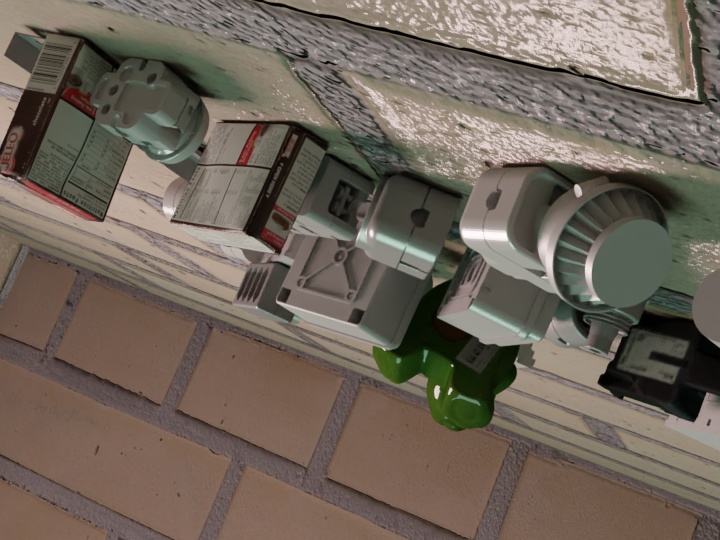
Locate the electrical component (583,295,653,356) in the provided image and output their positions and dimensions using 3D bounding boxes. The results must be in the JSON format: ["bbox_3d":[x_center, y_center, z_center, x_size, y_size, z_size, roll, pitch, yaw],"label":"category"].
[{"bbox_3d":[0.182,0.031,0.781,0.048,0.062,0.048,22,172,3],"label":"electrical component"}]

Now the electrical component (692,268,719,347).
[{"bbox_3d":[0.253,0.027,0.615,0.138,0.052,0.074,13,167,48],"label":"electrical component"}]

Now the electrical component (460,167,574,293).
[{"bbox_3d":[0.112,-0.023,0.662,0.095,0.053,0.059,27,170,-29],"label":"electrical component"}]

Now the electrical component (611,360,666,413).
[{"bbox_3d":[0.259,0.087,0.948,0.078,0.057,0.058,27,170,-27],"label":"electrical component"}]

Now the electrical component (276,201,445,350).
[{"bbox_3d":[0.000,0.000,0.901,0.109,0.108,0.056,14,165,44],"label":"electrical component"}]

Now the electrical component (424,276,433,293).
[{"bbox_3d":[0.045,0.014,1.094,0.040,0.040,0.078,25,171,-16],"label":"electrical component"}]

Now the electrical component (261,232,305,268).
[{"bbox_3d":[-0.030,-0.013,1.054,0.105,0.060,0.186,24,171,-10],"label":"electrical component"}]

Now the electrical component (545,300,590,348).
[{"bbox_3d":[0.176,0.034,0.848,0.055,0.055,0.047,25,167,-17],"label":"electrical component"}]

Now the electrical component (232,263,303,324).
[{"bbox_3d":[-0.071,0.029,1.043,0.076,0.047,0.083,26,171,-21],"label":"electrical component"}]

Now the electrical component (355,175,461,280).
[{"bbox_3d":[0.034,-0.033,0.799,0.059,0.053,0.095,22,171,1],"label":"electrical component"}]

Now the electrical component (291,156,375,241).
[{"bbox_3d":[-0.042,-0.059,0.838,0.056,0.050,0.089,28,170,-35],"label":"electrical component"}]

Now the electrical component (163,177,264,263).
[{"bbox_3d":[-0.133,-0.049,1.120,0.074,0.052,0.138,15,168,41],"label":"electrical component"}]

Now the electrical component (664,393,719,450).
[{"bbox_3d":[0.376,0.147,0.995,0.150,0.061,0.089,25,171,-14],"label":"electrical component"}]

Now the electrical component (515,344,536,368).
[{"bbox_3d":[0.141,0.064,1.125,0.089,0.050,0.056,23,171,-5],"label":"electrical component"}]

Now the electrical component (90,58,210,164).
[{"bbox_3d":[-0.144,-0.111,0.763,0.078,0.058,0.057,15,166,39],"label":"electrical component"}]

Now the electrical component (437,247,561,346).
[{"bbox_3d":[0.109,0.012,0.805,0.057,0.078,0.113,26,171,-6],"label":"electrical component"}]
